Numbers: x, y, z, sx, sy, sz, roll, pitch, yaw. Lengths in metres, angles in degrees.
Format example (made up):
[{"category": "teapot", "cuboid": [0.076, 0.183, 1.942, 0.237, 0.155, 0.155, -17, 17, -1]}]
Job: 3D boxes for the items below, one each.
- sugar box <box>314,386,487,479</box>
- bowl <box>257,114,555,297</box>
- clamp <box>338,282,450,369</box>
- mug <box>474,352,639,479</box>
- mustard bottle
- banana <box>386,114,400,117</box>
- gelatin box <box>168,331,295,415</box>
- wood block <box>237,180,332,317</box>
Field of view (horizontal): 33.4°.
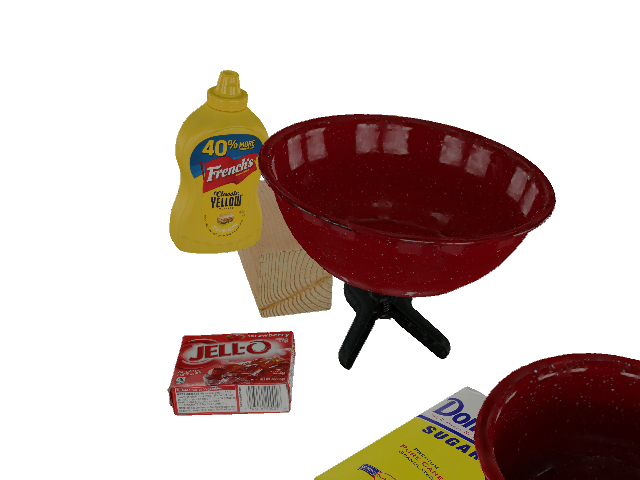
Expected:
[{"category": "sugar box", "cuboid": [0.091, 0.193, 0.883, 0.176, 0.048, 0.093, -28, 42, -28]}, {"category": "bowl", "cuboid": [0.044, -0.015, 0.588, 0.162, 0.055, 0.162, 6, 27, -3]}, {"category": "clamp", "cuboid": [0.080, 0.074, 1.189, 0.120, 0.171, 0.039, 4, -43, -4]}, {"category": "mug", "cuboid": [0.112, 0.102, 0.384, 0.117, 0.081, 0.093, 5, 37, 8]}, {"category": "mustard bottle", "cuboid": [-0.101, -0.081, 1.094, 0.096, 0.192, 0.058, -5, 30, -22]}, {"category": "banana", "cuboid": [0.052, -0.071, 0.895, 0.037, 0.070, 0.197, 25, 25, -2]}, {"category": "gelatin box", "cuboid": [-0.065, 0.099, 0.806, 0.089, 0.030, 0.073, -2, 26, 3]}, {"category": "wood block", "cuboid": [-0.052, 0.004, 1.355, 0.090, 0.090, 0.206, -6, 28, -12]}]
